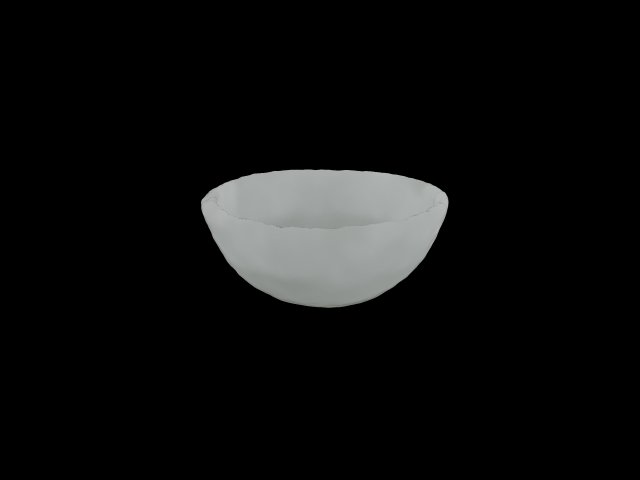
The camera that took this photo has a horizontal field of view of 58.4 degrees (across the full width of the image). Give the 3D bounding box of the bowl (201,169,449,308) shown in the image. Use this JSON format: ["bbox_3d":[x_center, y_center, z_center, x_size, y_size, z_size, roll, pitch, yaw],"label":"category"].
[{"bbox_3d":[0.004,0.001,0.400,0.167,0.075,0.167,0,19,0],"label":"bowl"}]
